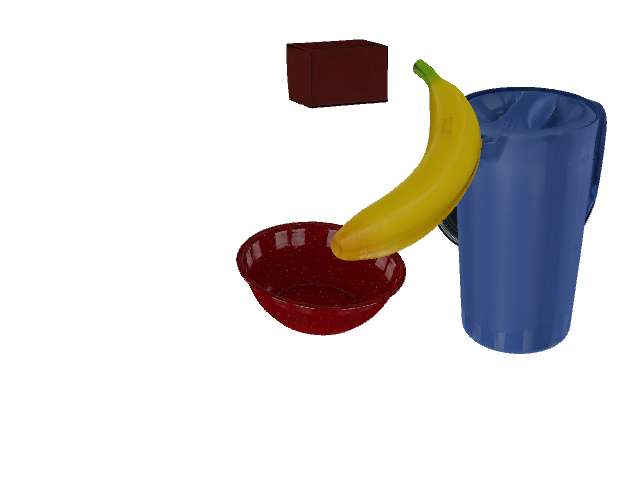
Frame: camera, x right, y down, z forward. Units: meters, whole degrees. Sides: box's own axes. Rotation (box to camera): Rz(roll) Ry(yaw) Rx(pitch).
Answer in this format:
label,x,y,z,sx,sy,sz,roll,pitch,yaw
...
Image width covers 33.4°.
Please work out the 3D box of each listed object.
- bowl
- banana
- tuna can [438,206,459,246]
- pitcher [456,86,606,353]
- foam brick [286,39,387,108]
label,x,y,z,sx,sy,sz,roll,pitch,yaw
bowl,-0.001,0.043,1.023,0.162,0.055,0.162,4,30,-2
banana,0.069,-0.047,0.727,0.070,0.197,0.037,17,-41,10
tuna can,0.167,-0.032,1.222,0.033,0.086,0.086,-34,17,-28
pitcher,0.200,-0.021,1.029,0.149,0.243,0.145,1,27,8
foam brick,0.015,-0.148,0.947,0.078,0.051,0.053,-8,19,-23
